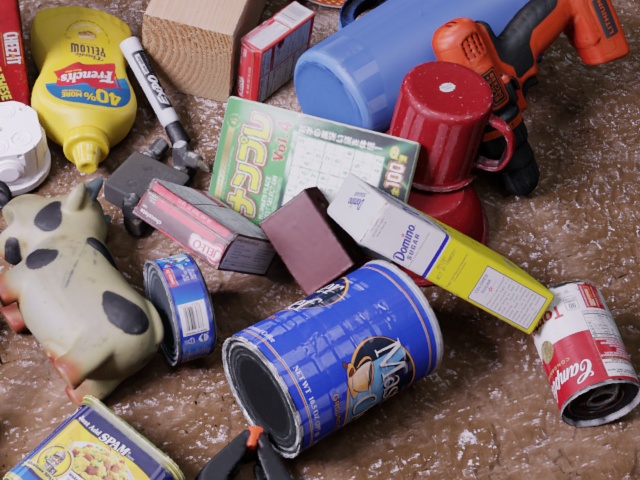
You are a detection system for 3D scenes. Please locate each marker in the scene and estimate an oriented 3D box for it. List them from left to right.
[{"bbox_3d":[-0.156,-0.138,1.017,0.020,0.020,0.121,-25,82,-26],"label":"marker"}]

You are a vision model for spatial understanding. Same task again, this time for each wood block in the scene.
[{"bbox_3d":[-0.109,-0.249,1.098,0.091,0.090,0.206,13,50,2],"label":"wood block"}]

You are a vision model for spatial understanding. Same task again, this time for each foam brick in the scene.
[{"bbox_3d":[-0.006,0.001,0.903,0.051,0.053,0.078,-35,88,12],"label":"foam brick"}]

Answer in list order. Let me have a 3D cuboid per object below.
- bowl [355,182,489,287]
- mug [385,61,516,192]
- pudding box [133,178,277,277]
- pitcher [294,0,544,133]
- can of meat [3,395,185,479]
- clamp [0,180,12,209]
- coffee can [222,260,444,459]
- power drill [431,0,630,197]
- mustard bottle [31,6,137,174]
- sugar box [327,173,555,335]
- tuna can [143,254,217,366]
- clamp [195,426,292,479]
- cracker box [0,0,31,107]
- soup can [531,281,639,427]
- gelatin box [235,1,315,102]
[{"bbox_3d":[0.081,-0.037,0.975,0.162,0.055,0.162,4,50,-5],"label":"bowl"},{"bbox_3d":[0.116,-0.098,0.938,0.117,0.081,0.093,25,49,12],"label":"mug"},{"bbox_3d":[-0.091,-0.009,0.893,0.090,0.113,0.039,34,98,18],"label":"pudding box"},{"bbox_3d":[0.088,-0.191,1.060,0.242,0.149,0.145,-33,106,-27],"label":"pitcher"},{"bbox_3d":[-0.161,0.175,0.762,0.102,0.057,0.083,34,56,18],"label":"can of meat"},{"bbox_3d":[-0.374,-0.057,0.917,0.164,0.036,0.210,-20,45,-30],"label":"clamp"},{"bbox_3d":[0.010,0.090,0.827,0.140,0.103,0.103,-27,59,-27],"label":"coffee can"},{"bbox_3d":[0.208,-0.159,1.015,0.187,0.184,0.057,-38,25,-21],"label":"power drill"},{"bbox_3d":[-0.223,-0.138,1.008,0.096,0.058,0.191,6,49,-22],"label":"mustard bottle"},{"bbox_3d":[0.098,0.010,0.874,0.176,0.048,0.093,30,7,-23],"label":"sugar box"},{"bbox_3d":[-0.112,0.054,0.850,0.033,0.086,0.086,-14,54,-21],"label":"tuna can"},{"bbox_3d":[-0.067,0.210,0.757,0.120,0.039,0.171,10,43,-16],"label":"clamp"},{"bbox_3d":[-0.377,-0.187,0.958,0.213,0.164,0.072,-6,54,-13],"label":"cracker box"},{"bbox_3d":[0.216,0.093,0.879,0.068,0.068,0.102,-4,51,-12],"label":"soup can"},{"bbox_3d":[-0.046,-0.186,1.066,0.030,0.073,0.089,35,54,18],"label":"gelatin box"}]
